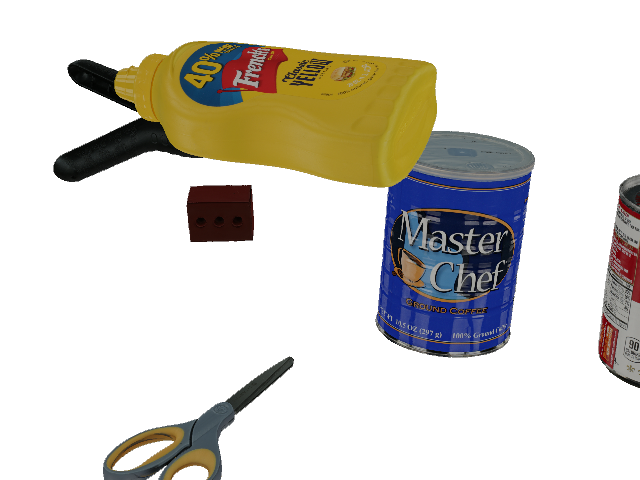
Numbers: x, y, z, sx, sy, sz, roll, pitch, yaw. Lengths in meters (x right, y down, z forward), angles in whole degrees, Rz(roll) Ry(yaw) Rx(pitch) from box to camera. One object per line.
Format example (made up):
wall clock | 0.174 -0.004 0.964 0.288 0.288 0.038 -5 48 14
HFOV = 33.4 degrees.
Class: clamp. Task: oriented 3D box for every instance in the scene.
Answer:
clamp | -0.129 -0.106 0.852 0.171 0.120 0.039 -8 -30 -8

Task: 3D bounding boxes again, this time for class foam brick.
foam brick | -0.120 -0.033 1.285 0.078 0.053 0.051 -2 28 1

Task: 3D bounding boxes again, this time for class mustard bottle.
mustard bottle | -0.035 -0.080 0.623 0.192 0.058 0.096 10 39 21

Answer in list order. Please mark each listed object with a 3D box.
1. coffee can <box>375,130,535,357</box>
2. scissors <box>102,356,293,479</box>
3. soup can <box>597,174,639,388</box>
coffee can | 0.097 0.000 0.784 0.103 0.140 0.103 3 21 -1
scissors | -0.071 0.148 0.829 0.201 0.016 0.096 -22 34 -34
soup can | 0.188 0.022 0.572 0.068 0.102 0.068 0 25 0
